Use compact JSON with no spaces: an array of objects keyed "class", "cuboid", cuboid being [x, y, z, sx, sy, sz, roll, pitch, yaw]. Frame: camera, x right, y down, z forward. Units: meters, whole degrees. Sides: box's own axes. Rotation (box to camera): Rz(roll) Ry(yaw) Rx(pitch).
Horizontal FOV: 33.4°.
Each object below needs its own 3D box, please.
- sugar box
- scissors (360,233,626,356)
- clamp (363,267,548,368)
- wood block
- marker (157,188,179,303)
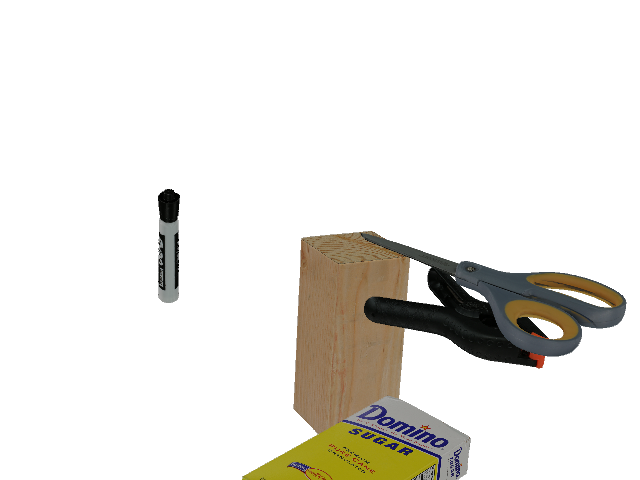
[{"class":"sugar box","cuboid":[0.031,0.188,0.860,0.093,0.048,0.175,23,34,38]},{"class":"scissors","cuboid":[0.104,0.035,0.731,0.202,0.016,0.096,11,32,22]},{"class":"clamp","cuboid":[0.140,0.071,1.008,0.172,0.039,0.120,21,34,25]},{"class":"wood block","cuboid":[0.032,0.103,1.163,0.090,0.206,0.091,-6,20,-25]},{"class":"marker","cuboid":[-0.135,0.005,0.948,0.020,0.121,0.020,4,39,-4]}]
